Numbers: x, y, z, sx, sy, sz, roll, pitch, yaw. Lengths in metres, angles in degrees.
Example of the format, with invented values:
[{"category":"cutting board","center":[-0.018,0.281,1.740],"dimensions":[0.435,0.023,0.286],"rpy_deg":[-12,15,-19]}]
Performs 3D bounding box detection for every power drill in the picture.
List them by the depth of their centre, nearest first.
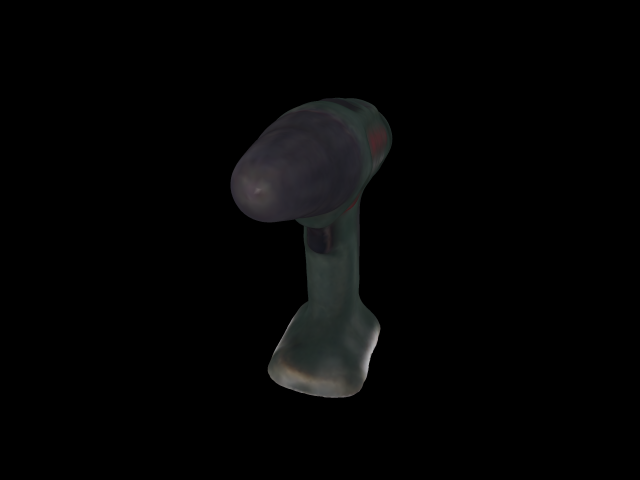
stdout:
[{"category":"power drill","center":[0.004,0.001,0.400],"dimensions":[0.075,0.208,0.230],"rpy_deg":[8,31,13]}]
